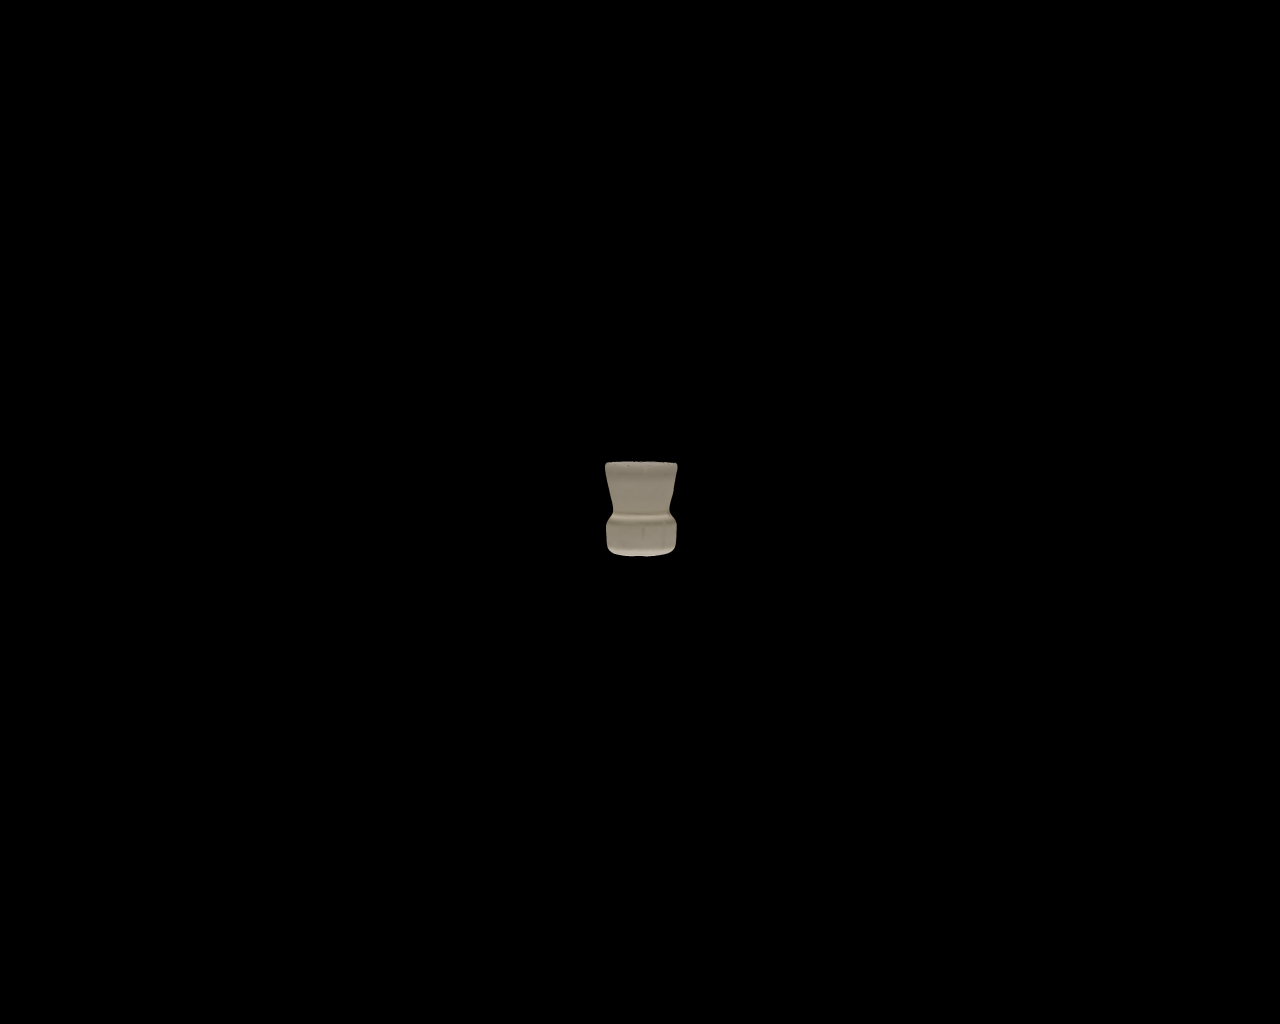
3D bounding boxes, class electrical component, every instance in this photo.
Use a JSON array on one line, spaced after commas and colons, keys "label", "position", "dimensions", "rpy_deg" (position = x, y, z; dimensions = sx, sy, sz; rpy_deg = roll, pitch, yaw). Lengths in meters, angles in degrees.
[{"label": "electrical component", "position": [0.001, -0.003, 0.650], "dimensions": [0.045, 0.055, 0.045], "rpy_deg": [0, 5, 0]}]
